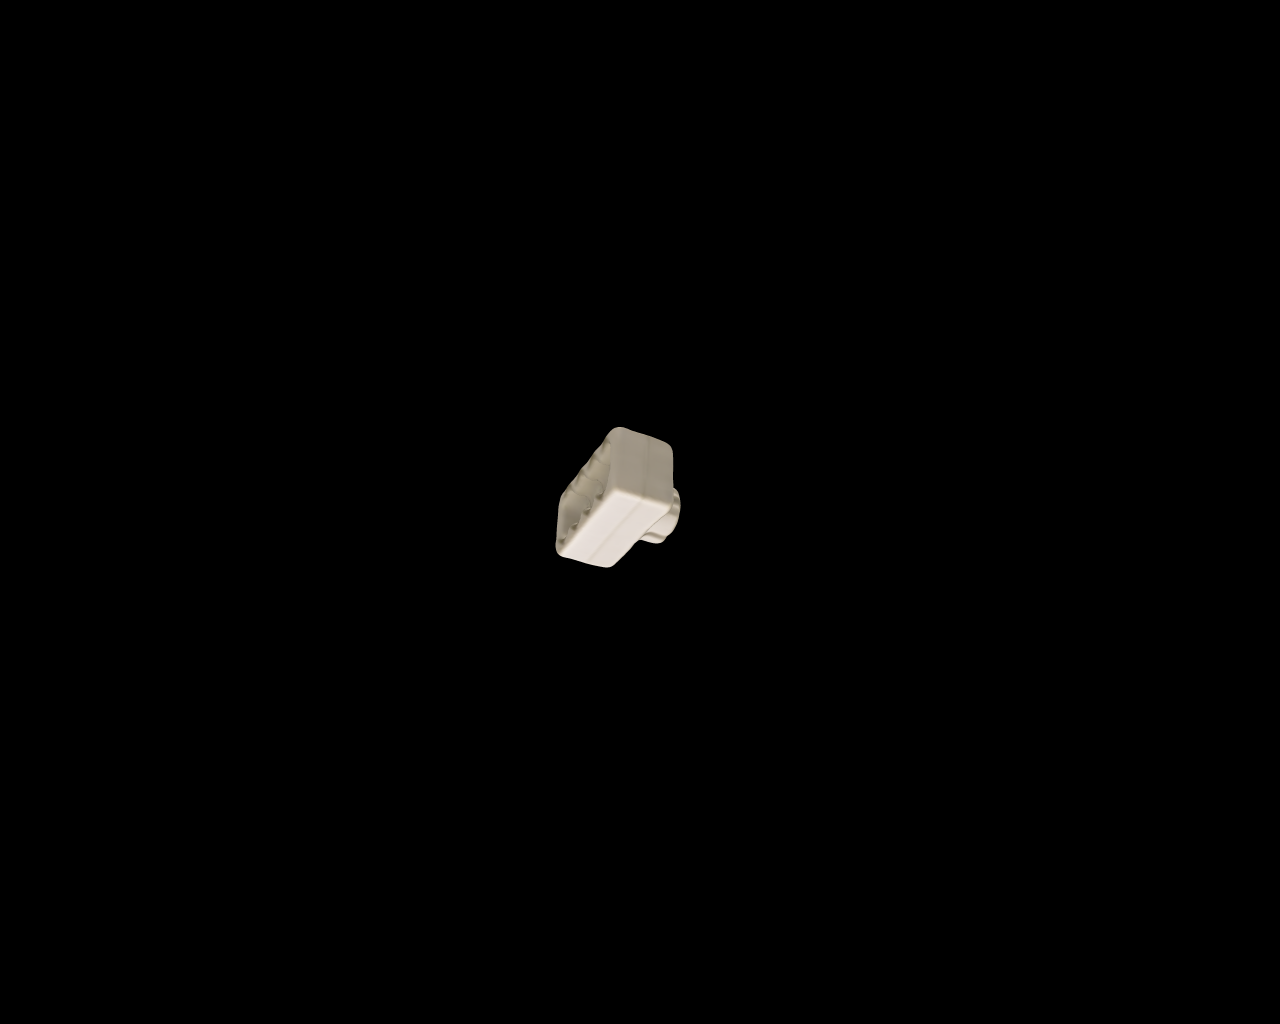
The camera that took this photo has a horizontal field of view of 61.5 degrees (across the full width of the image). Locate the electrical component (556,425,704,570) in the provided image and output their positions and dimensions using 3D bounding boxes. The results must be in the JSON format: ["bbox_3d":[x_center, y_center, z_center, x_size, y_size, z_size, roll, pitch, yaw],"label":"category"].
[{"bbox_3d":[0.001,-0.003,0.650,0.076,0.047,0.083,16,-37,-22],"label":"electrical component"}]
